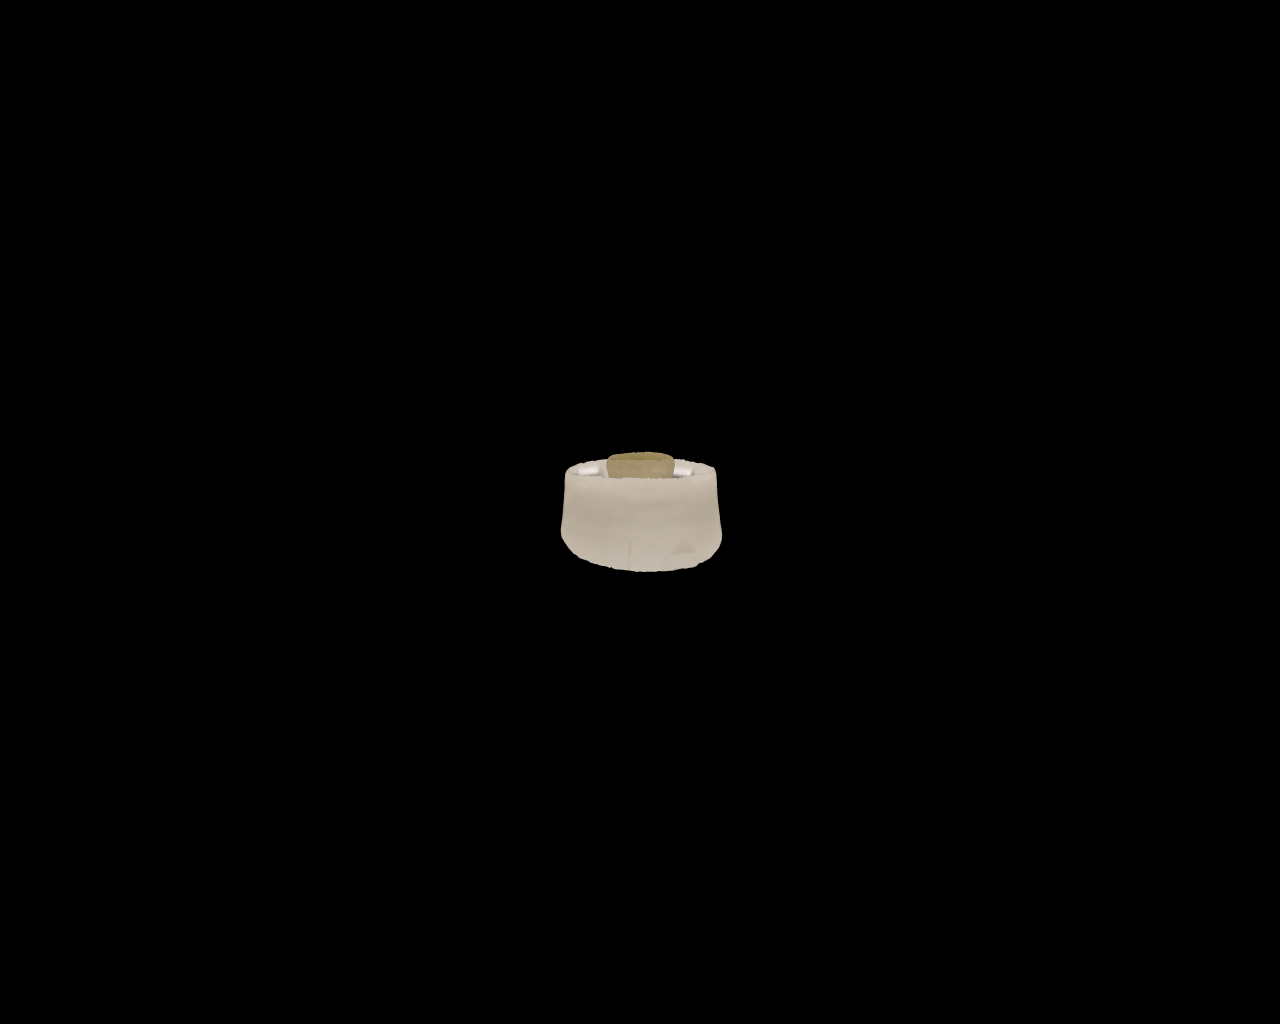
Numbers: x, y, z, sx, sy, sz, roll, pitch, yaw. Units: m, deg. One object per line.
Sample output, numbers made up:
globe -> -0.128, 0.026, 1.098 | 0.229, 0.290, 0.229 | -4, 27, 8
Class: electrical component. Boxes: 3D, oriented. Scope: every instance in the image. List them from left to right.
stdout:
electrical component -> 0.001, -0.003, 0.650 | 0.099, 0.064, 0.099 | 0, 10, 0
